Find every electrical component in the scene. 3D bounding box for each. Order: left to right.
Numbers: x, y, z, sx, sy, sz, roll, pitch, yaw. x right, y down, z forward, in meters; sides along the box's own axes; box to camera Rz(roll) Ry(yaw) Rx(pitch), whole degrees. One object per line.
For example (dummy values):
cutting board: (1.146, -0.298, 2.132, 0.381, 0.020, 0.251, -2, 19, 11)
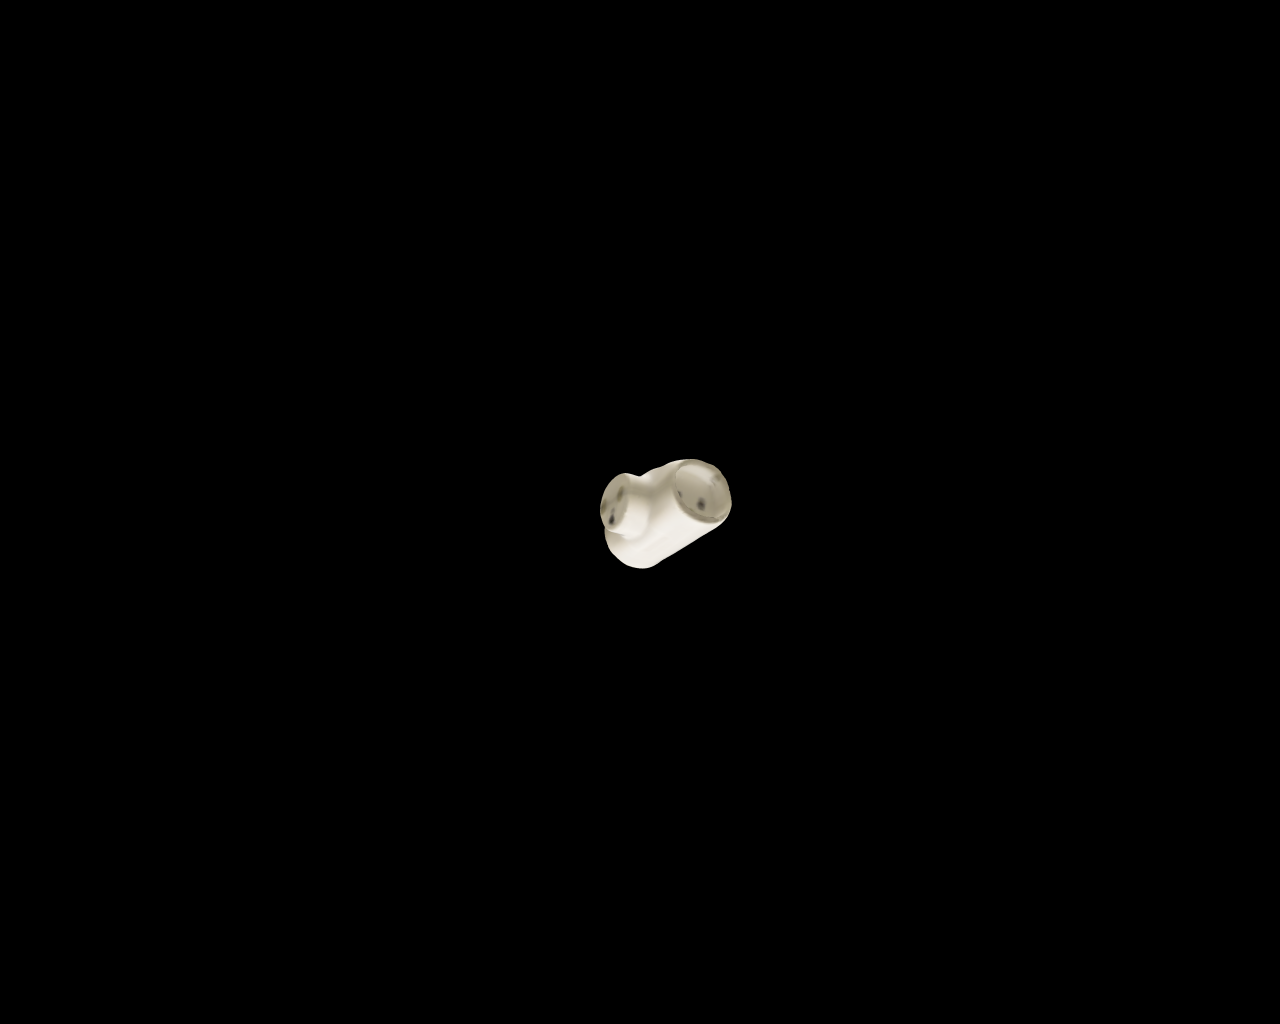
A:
electrical component: (0.001, -0.003, 0.650, 0.079, 0.043, 0.077, 15, -30, -28)
